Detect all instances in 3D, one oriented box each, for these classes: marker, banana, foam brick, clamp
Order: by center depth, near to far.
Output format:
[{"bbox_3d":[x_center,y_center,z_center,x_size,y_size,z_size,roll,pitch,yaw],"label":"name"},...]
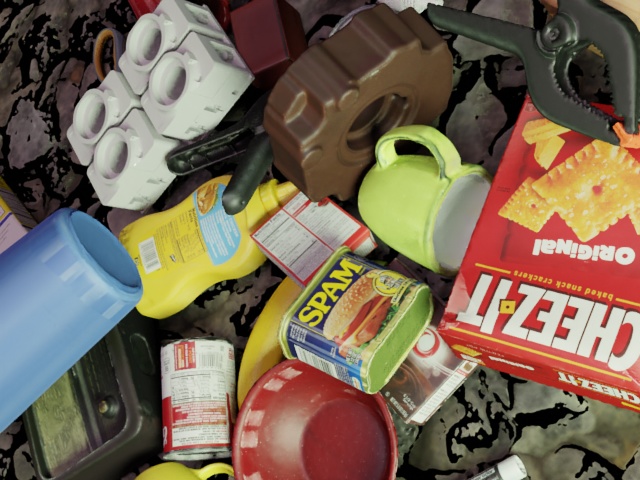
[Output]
[{"bbox_3d":[0.186,-0.162,0.794,0.165,0.036,0.210,-49,61,31],"label":"clamp"},{"bbox_3d":[0.108,0.207,0.853,0.121,0.020,0.020,-32,64,18],"label":"marker"},{"bbox_3d":[-0.025,0.078,0.948,0.070,0.037,0.198,41,98,31],"label":"banana"},{"bbox_3d":[-0.060,-0.098,0.983,0.120,0.039,0.171,27,63,39],"label":"clamp"},{"bbox_3d":[-0.046,-0.186,1.018,0.051,0.053,0.078,-22,66,22],"label":"foam brick"}]

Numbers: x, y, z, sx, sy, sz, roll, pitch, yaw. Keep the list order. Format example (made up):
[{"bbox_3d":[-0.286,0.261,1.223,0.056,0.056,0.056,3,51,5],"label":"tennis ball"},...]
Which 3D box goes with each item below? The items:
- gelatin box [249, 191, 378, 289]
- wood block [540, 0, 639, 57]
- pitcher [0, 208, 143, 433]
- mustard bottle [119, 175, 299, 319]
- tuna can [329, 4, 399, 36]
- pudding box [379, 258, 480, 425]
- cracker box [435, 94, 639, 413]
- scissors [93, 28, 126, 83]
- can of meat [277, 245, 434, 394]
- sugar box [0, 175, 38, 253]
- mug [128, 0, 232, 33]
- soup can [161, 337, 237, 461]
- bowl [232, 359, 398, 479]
[{"bbox_3d":[-0.006,0.001,0.927,0.073,0.030,0.089,-43,51,-9],"label":"gelatin box"},{"bbox_3d":[0.282,-0.159,0.810,0.206,0.090,0.090,40,98,30],"label":"wood block"},{"bbox_3d":[-0.281,0.079,0.962,0.243,0.145,0.149,-39,74,9],"label":"pitcher"},{"bbox_3d":[-0.097,-0.006,0.996,0.192,0.058,0.096,-28,64,20],"label":"mustard bottle"},{"bbox_3d":[0.049,-0.168,0.972,0.086,0.033,0.086,-8,74,27],"label":"tuna can"},{"bbox_3d":[0.073,0.085,0.891,0.090,0.039,0.114,-49,61,8],"label":"pudding box"},{"bbox_3d":[0.202,0.003,0.803,0.164,0.072,0.213,14,73,30],"label":"cracker box"},{"bbox_3d":[-0.187,-0.144,1.106,0.096,0.016,0.202,-29,66,20],"label":"scissors"},{"bbox_3d":[0.030,0.064,0.850,0.084,0.057,0.102,23,59,29],"label":"can of meat"},{"bbox_3d":[-0.357,-0.007,1.148,0.093,0.048,0.176,-48,64,10],"label":"sugar box"},{"bbox_3d":[-0.136,-0.245,1.066,0.117,0.093,0.081,-30,59,1],"label":"mug"},{"bbox_3d":[-0.108,0.143,0.959,0.069,0.068,0.102,-13,71,25],"label":"soup can"},{"bbox_3d":[0.006,0.177,0.890,0.162,0.055,0.162,-7,78,32],"label":"bowl"}]
